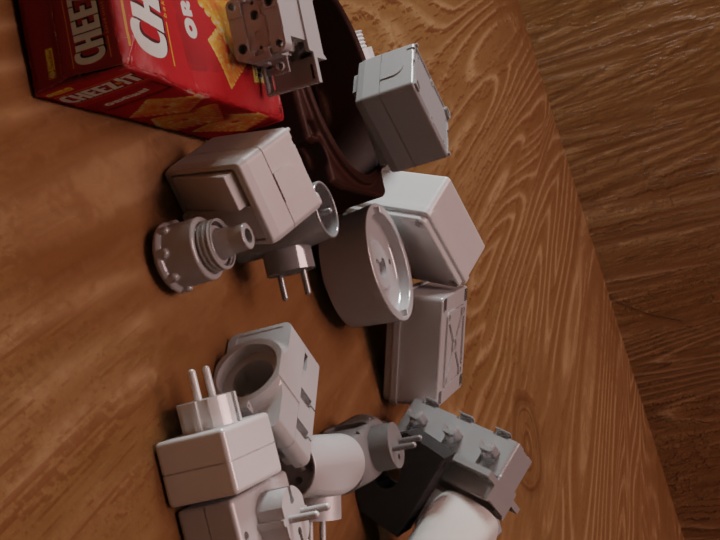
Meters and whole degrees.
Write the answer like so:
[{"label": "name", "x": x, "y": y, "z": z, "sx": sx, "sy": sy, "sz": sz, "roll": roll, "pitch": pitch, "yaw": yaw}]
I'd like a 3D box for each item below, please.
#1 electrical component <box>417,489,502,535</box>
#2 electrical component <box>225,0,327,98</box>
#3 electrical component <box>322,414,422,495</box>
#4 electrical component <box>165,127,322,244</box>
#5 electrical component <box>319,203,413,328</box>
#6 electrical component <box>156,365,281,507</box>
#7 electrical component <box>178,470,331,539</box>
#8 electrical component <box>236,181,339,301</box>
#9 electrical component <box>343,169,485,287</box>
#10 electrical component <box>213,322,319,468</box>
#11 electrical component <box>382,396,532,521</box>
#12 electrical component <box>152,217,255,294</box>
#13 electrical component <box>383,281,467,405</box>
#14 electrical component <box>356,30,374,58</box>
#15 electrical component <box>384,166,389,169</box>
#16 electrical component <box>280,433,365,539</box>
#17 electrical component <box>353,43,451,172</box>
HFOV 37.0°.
[{"label": "electrical component", "x": 0.095, "y": 0.245, "z": 1.042, "sx": 0.096, "sy": 0.061, "sz": 0.061, "roll": -13, "pitch": 87, "yaw": -71}, {"label": "electrical component", "x": -0.059, "y": -0.163, "z": 0.733, "sx": 0.064, "sy": 0.042, "sz": 0.081, "roll": -12, "pitch": 90, "yaw": -67}, {"label": "electrical component", "x": 0.010, "y": 0.142, "z": 0.853, "sx": 0.077, "sy": 0.079, "sz": 0.043, "roll": -27, "pitch": 103, "yaw": -71}, {"label": "electrical component", "x": -0.087, "y": -0.053, "z": 0.734, "sx": 0.061, "sy": 0.096, "sz": 0.061, "roll": -43, "pitch": 119, "yaw": -38}, {"label": "electrical component", "x": 0.000, "y": 0.000, "z": 0.964, "sx": 0.108, "sy": 0.060, "sz": 0.108, "roll": -15, "pitch": 90, "yaw": -71}, {"label": "electrical component", "x": -0.090, "y": 0.097, "z": 0.656, "sx": 0.066, "sy": 0.047, "sz": 0.076, "roll": -5, "pitch": 80, "yaw": -71}, {"label": "electrical component", "x": -0.056, "y": 0.155, "z": 0.663, "sx": 0.083, "sy": 0.076, "sz": 0.047, "roll": -8, "pitch": 83, "yaw": -71}, {"label": "electrical component", "x": -0.055, "y": -0.018, "z": 0.796, "sx": 0.043, "sy": 0.077, "sz": 0.079, "roll": 4, "pitch": 72, "yaw": -70}, {"label": "electrical component", "x": 0.052, "y": -0.043, "z": 1.058, "sx": 0.056, "sy": 0.109, "sz": 0.108, "roll": -58, "pitch": 138, "yaw": -25}, {"label": "electrical component", "x": -0.065, "y": 0.085, "z": 0.732, "sx": 0.089, "sy": 0.050, "sz": 0.055, "roll": -86, "pitch": 154, "yaw": -45}, {"label": "electrical component", "x": 0.087, "y": 0.165, "z": 0.964, "sx": 0.063, "sy": 0.121, "sz": 0.078, "roll": -55, "pitch": 139, "yaw": -18}, {"label": "electrical component", "x": -0.099, "y": -0.014, "z": 0.693, "sx": 0.048, "sy": 0.062, "sz": 0.048, "roll": -15, "pitch": 90, "yaw": -71}, {"label": "electrical component", "x": 0.066, "y": 0.071, "z": 1.057, "sx": 0.109, "sy": 0.056, "sz": 0.108, "roll": -17, "pitch": 111, "yaw": -71}, {"label": "electrical component", "x": -0.005, "y": -0.222, "z": 1.149, "sx": 0.043, "sy": 0.043, "sz": 0.081, "roll": -40, "pitch": 113, "yaw": -69}, {"label": "electrical component", "x": 0.007, "y": -0.150, "z": 1.088, "sx": 0.108, "sy": 0.060, "sz": 0.108, "roll": -7, "pitch": 90, "yaw": -84}, {"label": "electrical component", "x": -0.032, "y": 0.159, "z": 0.776, "sx": 0.077, "sy": 0.043, "sz": 0.079, "roll": 13, "pitch": 74, "yaw": -63}, {"label": "electrical component", "x": 0.036, "y": -0.129, "z": 0.904, "sx": 0.061, "sy": 0.061, "sz": 0.096, "roll": -86, "pitch": 153, "yaw": -45}]
